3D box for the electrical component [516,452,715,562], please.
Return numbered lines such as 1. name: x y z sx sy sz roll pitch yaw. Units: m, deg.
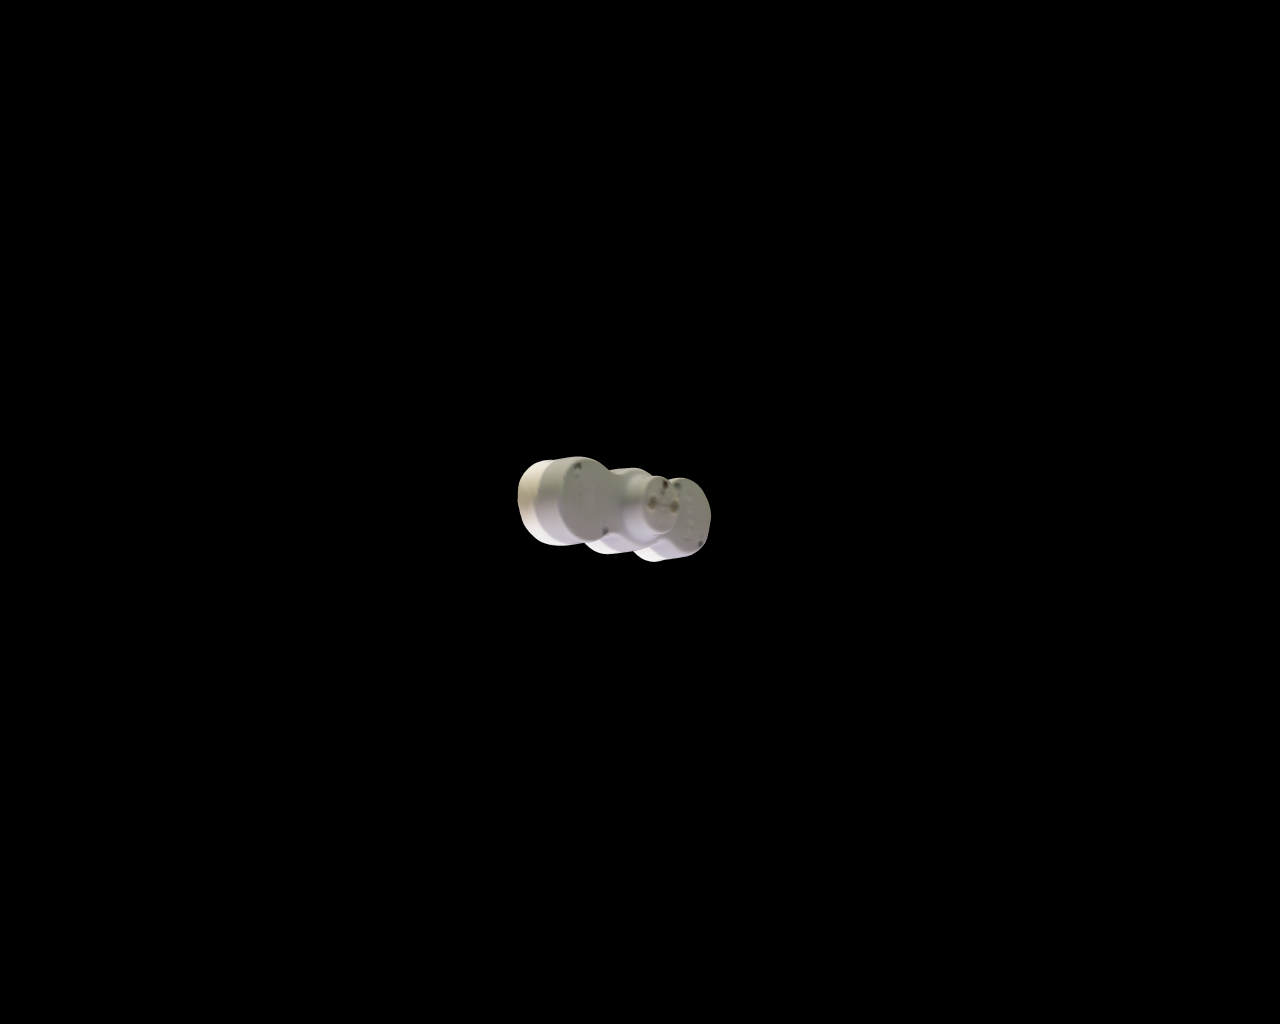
1. electrical component: 0.001 -0.003 0.650 0.073 0.052 0.138 -10 -14 42
